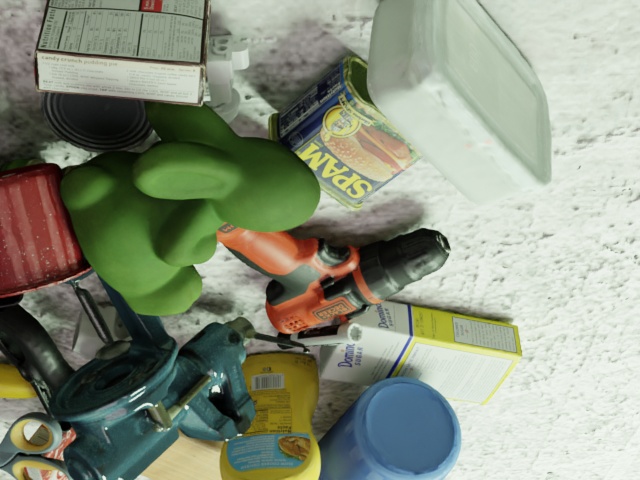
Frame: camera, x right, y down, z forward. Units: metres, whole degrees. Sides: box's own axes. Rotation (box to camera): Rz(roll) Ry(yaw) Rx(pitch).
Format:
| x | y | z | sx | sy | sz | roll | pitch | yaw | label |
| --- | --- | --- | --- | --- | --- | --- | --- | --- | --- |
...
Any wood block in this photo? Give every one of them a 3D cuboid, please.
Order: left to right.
| x | y | z | sx | sy | sz | roll | pitch | yaw | label |
| --- | --- | --- | --- | --- | --- | --- | --- | --- | --- |
| -0.131 | 0.197 | 1.094 | 0.205 | 0.091 | 0.090 | 30 | 129 | -30 | wood block |

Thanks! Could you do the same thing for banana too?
| x | y | z | sx | sy | sz | roll | pitch | yaw | label |
| --- | --- | --- | --- | --- | --- | --- | --- | --- | --- |
| -0.361 | 0.130 | 1.039 | 0.197 | 0.037 | 0.070 | 16 | 169 | -32 | banana |

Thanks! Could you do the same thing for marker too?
| x | y | z | sx | sy | sz | roll | pitch | yaw | label |
| --- | --- | --- | --- | --- | --- | --- | --- | --- | --- |
| -0.004 | 0.091 | 0.997 | 0.020 | 0.020 | 0.121 | 29 | 157 | -29 | marker |

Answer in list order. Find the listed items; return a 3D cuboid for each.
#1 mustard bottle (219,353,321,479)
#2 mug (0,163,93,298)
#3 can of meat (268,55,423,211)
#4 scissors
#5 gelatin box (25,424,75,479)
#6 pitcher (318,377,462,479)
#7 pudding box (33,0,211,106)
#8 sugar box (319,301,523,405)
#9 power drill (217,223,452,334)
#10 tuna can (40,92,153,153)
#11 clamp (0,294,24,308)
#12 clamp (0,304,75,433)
| x | y | z | sx | sy | sz | roll | pitch | yaw | label |
| --- | --- | --- | --- | --- | --- | --- | --- | --- | --- |
| -0.048 | 0.201 | 1.024 | 0.096 | 0.191 | 0.058 | -4 | 138 | 3 | mustard bottle |
| -0.229 | -0.006 | 0.772 | 0.117 | 0.081 | 0.093 | -20 | -166 | -36 | mug |
| 0.025 | -0.082 | 0.817 | 0.102 | 0.057 | 0.084 | 33 | 125 | -32 | can of meat |
| -0.326 | 0.201 | 1.058 | 0.202 | 0.016 | 0.096 | 12 | 111 | 19 | scissors |
| -0.270 | 0.214 | 1.112 | 0.030 | 0.089 | 0.073 | 21 | 139 | 17 | gelatin box |
| 0.062 | 0.230 | 1.083 | 0.145 | 0.149 | 0.243 | 24 | 145 | -2 | pitcher |
| -0.132 | -0.137 | 0.727 | 0.113 | 0.090 | 0.039 | 3 | 137 | -5 | pudding box |
| 0.096 | 0.108 | 1.036 | 0.176 | 0.048 | 0.093 | 13 | 136 | -11 | sugar box |
| -0.006 | 0.001 | 0.905 | 0.185 | 0.057 | 0.187 | -26 | 132 | 25 | power drill |
| -0.163 | -0.107 | 0.800 | 0.086 | 0.033 | 0.086 | -1 | 138 | -1 | tuna can |
| -0.373 | 0.063 | 0.942 | 0.164 | 0.036 | 0.210 | -6 | 177 | -43 | clamp |
| -0.253 | 0.119 | 0.994 | 0.120 | 0.039 | 0.171 | -6 | 124 | 43 | clamp |
